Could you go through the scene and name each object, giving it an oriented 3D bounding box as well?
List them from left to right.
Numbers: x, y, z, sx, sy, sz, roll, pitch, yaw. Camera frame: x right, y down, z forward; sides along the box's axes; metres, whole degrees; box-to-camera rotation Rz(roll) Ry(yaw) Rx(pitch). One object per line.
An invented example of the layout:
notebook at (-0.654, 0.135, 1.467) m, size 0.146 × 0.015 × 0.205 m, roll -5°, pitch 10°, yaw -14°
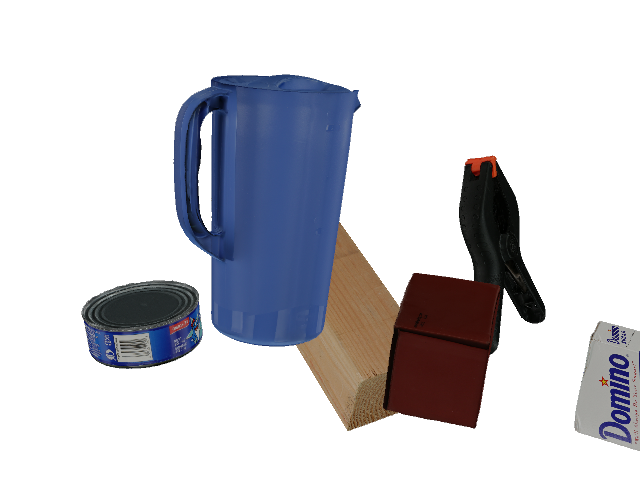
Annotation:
tuna can at (-0.130, 0.061, 0.785) m, size 0.086 × 0.034 × 0.086 m, roll -5°, pitch 20°, yaw 2°
pitcher at (-0.050, -0.030, 0.981) m, size 0.149 × 0.243 × 0.145 m, roll 6°, pitch 13°, yaw 7°
wood block at (0.025, 0.087, 1.144) m, size 0.090 × 0.090 × 0.206 m, roll -16°, pitch 51°, yaw -23°
foam brick at (0.068, 0.058, 0.593) m, size 0.053 × 0.051 × 0.078 m, roll 10°, pitch 23°, yaw 11°
clamp at (0.151, 0.015, 0.938) m, size 0.039 × 0.171 × 0.120 m, roll -11°, pitch 14°, yaw 32°
sugar box at (0.301, 0.135, 0.865) m, size 0.176 × 0.093 × 0.048 m, roll 13°, pitch 25°, yaw 20°
